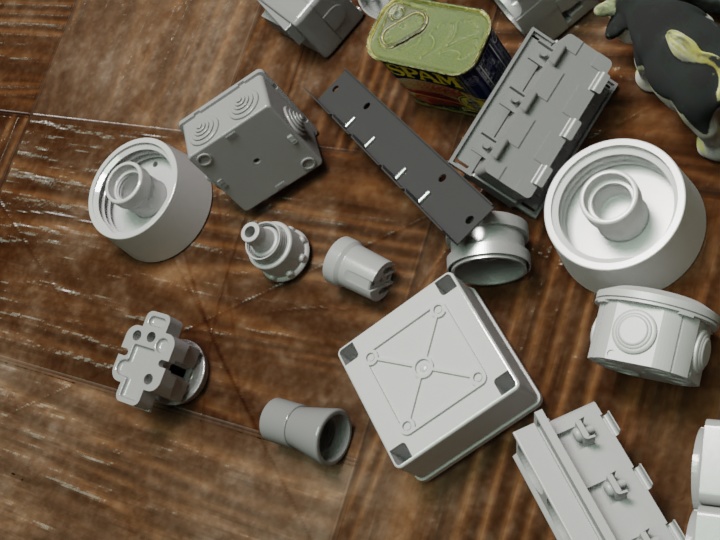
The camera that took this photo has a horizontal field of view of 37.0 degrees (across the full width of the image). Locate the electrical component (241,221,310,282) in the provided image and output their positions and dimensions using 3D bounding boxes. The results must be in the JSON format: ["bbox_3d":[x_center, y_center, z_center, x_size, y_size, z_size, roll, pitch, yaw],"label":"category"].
[{"bbox_3d":[-0.074,-0.020,0.886,0.048,0.062,0.048,-11,66,25],"label":"electrical component"}]

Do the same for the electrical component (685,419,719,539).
[{"bbox_3d":[0.226,0.170,0.628,0.062,0.089,0.150,1,71,29],"label":"electrical component"}]

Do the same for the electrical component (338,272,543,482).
[{"bbox_3d":[0.057,0.077,0.778,0.109,0.056,0.108,-36,58,12],"label":"electrical component"}]

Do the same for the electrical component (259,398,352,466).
[{"bbox_3d":[-0.045,0.121,0.826,0.065,0.044,0.044,10,76,36],"label":"electrical component"}]

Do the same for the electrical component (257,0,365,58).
[{"bbox_3d":[-0.056,-0.241,0.964,0.061,0.062,0.096,-49,56,3],"label":"electrical component"}]

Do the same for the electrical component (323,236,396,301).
[{"bbox_3d":[0.000,0.000,0.851,0.046,0.040,0.040,26,84,28],"label":"electrical component"}]

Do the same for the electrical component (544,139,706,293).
[{"bbox_3d":[0.182,-0.040,0.754,0.108,0.060,0.108,-11,66,25],"label":"electrical component"}]

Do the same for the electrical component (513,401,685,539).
[{"bbox_3d":[0.154,0.151,0.690,0.063,0.078,0.121,-23,59,-6],"label":"electrical component"}]

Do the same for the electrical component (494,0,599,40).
[{"bbox_3d":[0.113,-0.259,0.862,0.062,0.089,0.150,-39,57,10],"label":"electrical component"}]

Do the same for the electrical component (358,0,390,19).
[{"bbox_3d":[0.028,-0.244,0.919,0.043,0.043,0.081,-18,19,22],"label":"electrical component"}]

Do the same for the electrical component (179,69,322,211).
[{"bbox_3d":[-0.091,-0.106,0.908,0.100,0.100,0.048,-31,46,15],"label":"electrical component"}]

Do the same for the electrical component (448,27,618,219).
[{"bbox_3d":[0.133,-0.111,0.800,0.079,0.063,0.121,32,86,-6],"label":"electrical component"}]

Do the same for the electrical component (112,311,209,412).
[{"bbox_3d":[-0.164,0.081,0.897,0.058,0.057,0.078,13,77,32],"label":"electrical component"}]

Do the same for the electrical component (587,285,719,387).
[{"bbox_3d":[0.191,0.043,0.705,0.080,0.080,0.051,10,80,31],"label":"electrical component"}]

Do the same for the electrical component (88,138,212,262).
[{"bbox_3d":[-0.195,-0.068,0.971,0.108,0.060,0.108,-11,66,25],"label":"electrical component"}]
